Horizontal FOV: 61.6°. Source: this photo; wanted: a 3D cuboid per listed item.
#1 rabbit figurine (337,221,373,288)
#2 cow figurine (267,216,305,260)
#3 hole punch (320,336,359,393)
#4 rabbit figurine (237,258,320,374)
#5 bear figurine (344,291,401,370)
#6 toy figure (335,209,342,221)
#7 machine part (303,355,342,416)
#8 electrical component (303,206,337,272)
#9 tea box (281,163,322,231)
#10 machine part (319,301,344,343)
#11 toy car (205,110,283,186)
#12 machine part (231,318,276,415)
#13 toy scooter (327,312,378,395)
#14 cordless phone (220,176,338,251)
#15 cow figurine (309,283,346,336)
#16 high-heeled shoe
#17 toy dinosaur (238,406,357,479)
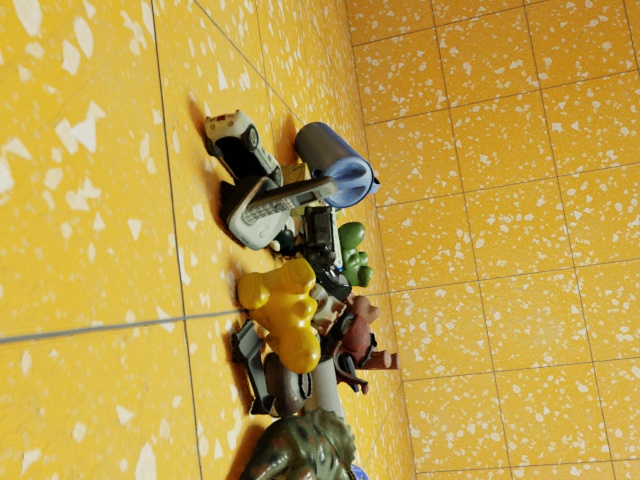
[{"bbox_3d":[0.065,0.023,1.417,0.121,0.159,0.170,-81,177,-61],"label":"rabbit figurine"},{"bbox_3d":[-0.069,-0.005,1.019,0.167,0.068,0.098,63,22,-52],"label":"cow figurine"},{"bbox_3d":[0.040,0.294,1.260,0.116,0.092,0.142,-83,157,-64],"label":"hole punch"},{"bbox_3d":[-0.055,0.138,0.869,0.162,0.122,0.173,103,-35,-62],"label":"rabbit figurine"},{"bbox_3d":[0.123,0.223,1.335,0.120,0.132,0.196,35,52,-58],"label":"bear figurine"},{"bbox_3d":[0.017,-0.135,1.488,0.089,0.082,0.179,-51,141,-48],"label":"toy figure"},{"bbox_3d":[0.001,0.322,1.077,0.079,0.079,0.243,-10,92,-78],"label":"machine part"},{"bbox_3d":[-0.002,-0.003,1.066,0.134,0.058,0.115,107,-22,-74],"label":"electrical component"},{"bbox_3d":[-0.041,-0.079,1.204,0.169,0.068,0.098,69,17,-47],"label":"tea box"},{"bbox_3d":[0.036,0.202,1.376,0.179,0.056,0.179,-11,90,-77],"label":"machine part"},{"bbox_3d":[-0.119,-0.134,0.869,0.201,0.074,0.056,58,27,-61],"label":"toy car"},{"bbox_3d":[-0.100,0.193,0.807,0.084,0.039,0.138,-64,142,-78],"label":"machine part"},{"bbox_3d":[0.066,0.255,1.157,0.184,0.135,0.075,-57,179,-17],"label":"toy scooter"},{"bbox_3d":[-0.054,-0.055,0.856,0.146,0.184,0.089,53,26,-64],"label":"cordless phone"},{"bbox_3d":[-0.016,0.124,1.087,0.085,0.127,0.194,-54,170,-13],"label":"cow figurine"},{"bbox_3d":[-0.005,0.063,1.234,0.145,0.086,0.248,60,5,24],"label":"high-heeled shoe"},{"bbox_3d":[-0.035,0.340,0.833,0.404,0.131,0.192,55,16,-55],"label":"toy dinosaur"}]
